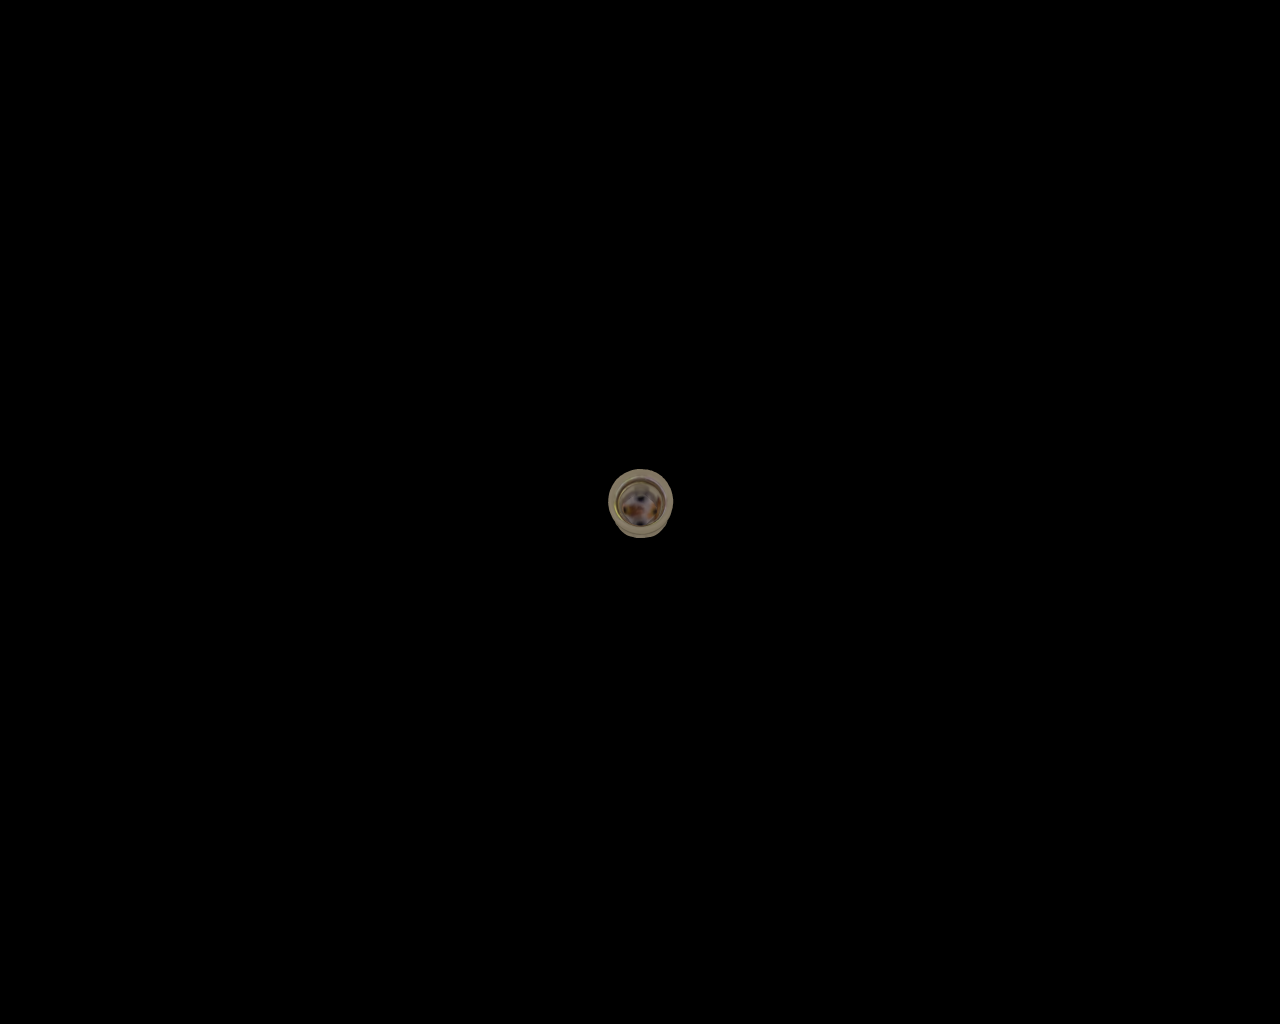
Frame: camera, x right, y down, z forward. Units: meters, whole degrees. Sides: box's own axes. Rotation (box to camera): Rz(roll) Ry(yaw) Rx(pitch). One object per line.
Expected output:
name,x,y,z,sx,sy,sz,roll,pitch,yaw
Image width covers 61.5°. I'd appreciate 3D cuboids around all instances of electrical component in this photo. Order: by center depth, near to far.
electrical component,0.001,-0.003,0.650,0.040,0.040,0.046,0,-13,0
